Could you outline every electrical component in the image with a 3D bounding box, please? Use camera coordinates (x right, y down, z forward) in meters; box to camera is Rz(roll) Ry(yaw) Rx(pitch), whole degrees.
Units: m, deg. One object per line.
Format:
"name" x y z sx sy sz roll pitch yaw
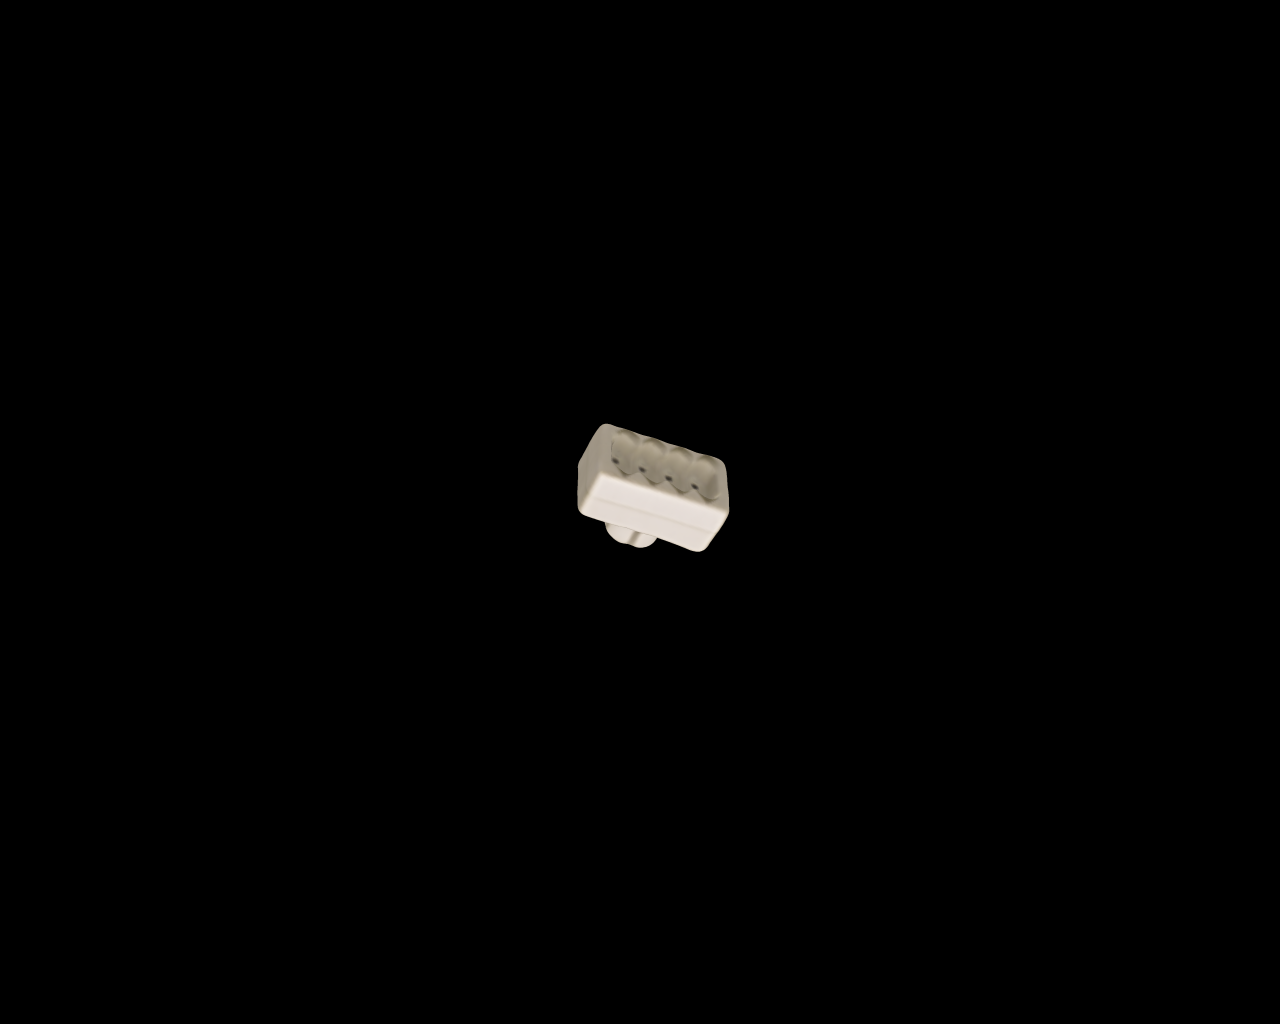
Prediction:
"electrical component" 0.001 -0.003 0.650 0.083 0.047 0.075 17 -48 -16
